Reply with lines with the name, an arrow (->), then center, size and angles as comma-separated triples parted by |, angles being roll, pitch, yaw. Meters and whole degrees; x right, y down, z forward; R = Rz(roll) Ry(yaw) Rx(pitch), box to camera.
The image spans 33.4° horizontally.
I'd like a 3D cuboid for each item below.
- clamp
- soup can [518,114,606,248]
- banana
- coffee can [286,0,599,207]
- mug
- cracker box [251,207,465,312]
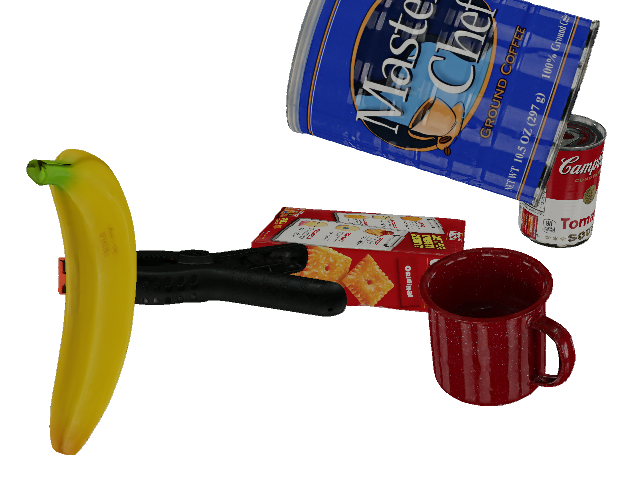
clamp -> -0.087, 0.029, 0.799 | 0.209, 0.036, 0.165 | -1, 10, -18
soup can -> 0.214, -0.053, 0.953 | 0.068, 0.102, 0.068 | -1, 31, 0
banana -> -0.125, 0.025, 0.562 | 0.037, 0.198, 0.069 | 25, 41, 26
coffee can -> 0.064, -0.087, 0.571 | 0.140, 0.103, 0.102 | 18, 3, 9
mug -> 0.128, 0.067, 0.755 | 0.117, 0.081, 0.093 | 20, 41, 38
cracker box -> 0.045, 0.020, 1.149 | 0.214, 0.072, 0.164 | 5, 15, 9
